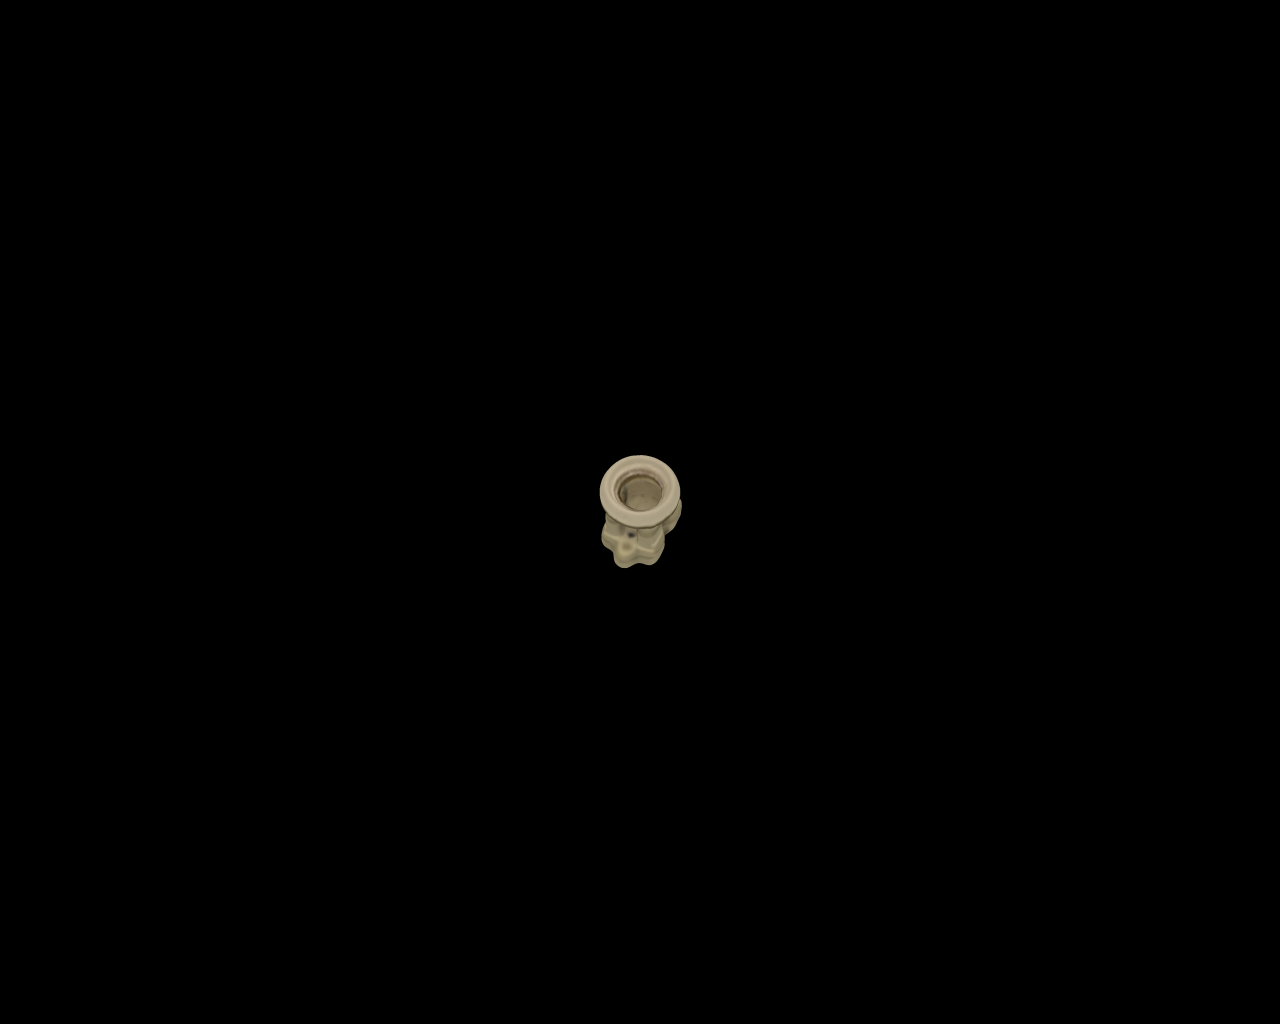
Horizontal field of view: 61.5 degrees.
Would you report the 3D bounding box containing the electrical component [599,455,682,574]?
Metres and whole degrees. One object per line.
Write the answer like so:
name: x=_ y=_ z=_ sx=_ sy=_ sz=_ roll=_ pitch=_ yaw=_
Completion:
electrical component: x=0.001 y=-0.003 z=0.650 sx=0.048 sy=0.066 sz=0.055 roll=21 pitch=-28 yaw=12
